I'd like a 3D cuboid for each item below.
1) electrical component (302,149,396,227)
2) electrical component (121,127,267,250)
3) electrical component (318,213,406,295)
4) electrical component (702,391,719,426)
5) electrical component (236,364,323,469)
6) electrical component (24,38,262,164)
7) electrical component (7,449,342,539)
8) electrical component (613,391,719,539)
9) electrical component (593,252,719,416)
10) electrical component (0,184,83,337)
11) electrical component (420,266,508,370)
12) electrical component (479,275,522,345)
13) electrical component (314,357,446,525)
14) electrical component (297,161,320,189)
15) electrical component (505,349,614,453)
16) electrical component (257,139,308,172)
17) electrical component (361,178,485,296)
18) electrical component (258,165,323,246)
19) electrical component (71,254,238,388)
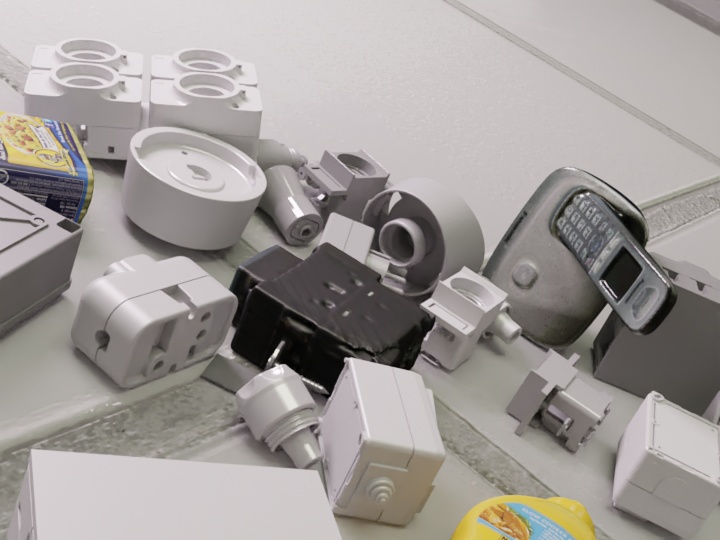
[{"bbox_3d":[-0.013,-0.070,0.949,0.081,0.063,0.042,-7,42,-44],"label":"electrical component"},{"bbox_3d":[-0.133,-0.058,0.837,0.108,0.060,0.108,19,28,-10],"label":"electrical component"},{"bbox_3d":[0.000,0.000,0.854,0.077,0.047,0.065,22,29,-3],"label":"electrical component"},{"bbox_3d":[0.296,0.135,0.838,0.062,0.061,0.096,31,28,13],"label":"electrical component"},{"bbox_3d":[-0.046,0.093,0.663,0.043,0.043,0.062,-13,64,-49],"label":"electrical component"},{"bbox_3d":[-0.180,-0.142,0.904,0.186,0.060,0.105,3,32,-12],"label":"electrical component"},{"bbox_3d":[-0.087,0.145,0.518,0.150,0.061,0.089,10,31,-26],"label":"electrical component"},{"bbox_3d":[0.221,0.138,0.773,0.062,0.061,0.096,26,28,4],"label":"electrical component"},{"bbox_3d":[0.305,0.070,0.910,0.186,0.105,0.060,23,27,-3],"label":"electrical component"},{"bbox_3d":[-0.249,-0.012,0.669,0.109,0.056,0.108,27,27,7],"label":"electrical component"},{"bbox_3d":[0.075,0.039,0.829,0.042,0.063,0.081,33,28,19],"label":"electrical component"},{"bbox_3d":[0.105,0.035,0.880,0.062,0.043,0.043,42,32,28],"label":"electrical component"},{"bbox_3d":[0.015,0.110,0.659,0.061,0.061,0.096,14,29,-18],"label":"electrical component"},{"bbox_3d":[-0.023,-0.087,0.996,0.078,0.040,0.040,0,36,-39],"label":"electrical component"},{"bbox_3d":[0.152,0.100,0.807,0.064,0.042,0.081,36,30,14],"label":"electrical component"},{"bbox_3d":[-0.080,-0.098,0.970,0.078,0.040,0.040,-5,40,-44],"label":"electrical component"},{"bbox_3d":[0.051,-0.027,0.893,0.099,0.099,0.064,38,37,25],"label":"electrical component"},{"bbox_3d":[-0.059,-0.052,0.908,0.044,0.044,0.065,0,41,-38],"label":"electrical component"},{"bbox_3d":[-0.134,0.029,0.692,0.059,0.053,0.095,37,30,23],"label":"electrical component"}]
